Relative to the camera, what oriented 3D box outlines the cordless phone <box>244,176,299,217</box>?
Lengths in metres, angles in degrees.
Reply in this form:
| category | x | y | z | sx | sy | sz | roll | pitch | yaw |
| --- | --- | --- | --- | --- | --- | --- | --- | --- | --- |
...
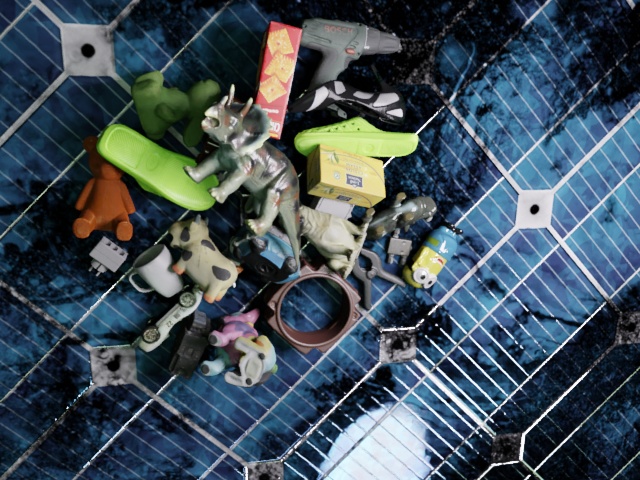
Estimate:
| category | x | y | z | sx | sy | sz | roll | pitch | yaw |
| --- | --- | --- | --- | --- | --- | --- | --- | --- | --- |
| cordless phone | -0.140 | -0.127 | 1.142 | 0.089 | 0.184 | 0.146 | 32 | 96 | 26 |

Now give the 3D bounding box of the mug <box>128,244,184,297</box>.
| category | x | y | z | sx | sy | sz | roll | pitch | yaw |
| --- | --- | --- | --- | --- | --- | --- | --- | --- | --- |
| mug | -0.363 | 0.081 | 1.202 | 0.109 | 0.081 | 0.107 | -36 | 117 | -6 |

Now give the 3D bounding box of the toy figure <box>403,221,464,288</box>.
| category | x | y | z | sx | sy | sz | roll | pitch | yaw |
| --- | --- | --- | --- | --- | --- | --- | --- | --- | --- |
| toy figure | 0.277 | 0.039 | 1.325 | 0.082 | 0.089 | 0.180 | 33 | 86 | -4 |

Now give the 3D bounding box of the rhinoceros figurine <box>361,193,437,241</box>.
| category | x | y | z | sx | sy | sz | roll | pitch | yaw |
| --- | --- | --- | --- | --- | --- | --- | --- | --- | --- |
| rhinoceros figurine | 0.188 | -0.052 | 1.266 | 0.190 | 0.112 | 0.073 | -24 | 65 | -9 |

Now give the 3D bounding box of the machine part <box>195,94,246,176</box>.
| category | x | y | z | sx | sy | sz | roll | pitch | yaw |
| --- | --- | --- | --- | --- | --- | --- | --- | --- | --- |
| machine part | -0.204 | -0.220 | 1.115 | 0.056 | 0.179 | 0.179 | 23 | 98 | -15 |

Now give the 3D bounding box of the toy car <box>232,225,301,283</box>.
| category | x | y | z | sx | sy | sz | roll | pitch | yaw |
| --- | --- | --- | --- | --- | --- | --- | --- | --- | --- |
| toy car | -0.111 | 0.022 | 1.197 | 0.161 | 0.109 | 0.103 | 40 | 49 | -26 |

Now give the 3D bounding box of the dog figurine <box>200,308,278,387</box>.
| category | x | y | z | sx | sy | sz | roll | pitch | yaw |
| --- | --- | --- | --- | --- | --- | --- | --- | --- | --- |
| dog figurine | -0.163 | 0.228 | 1.207 | 0.192 | 0.219 | 0.108 | 14 | 104 | 12 |

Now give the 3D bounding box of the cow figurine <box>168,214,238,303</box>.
| category | x | y | z | sx | sy | sz | roll | pitch | yaw |
| --- | --- | --- | --- | --- | --- | --- | --- | --- | --- |
| cow figurine | -0.260 | 0.030 | 1.183 | 0.195 | 0.085 | 0.127 | 42 | 91 | 12 |

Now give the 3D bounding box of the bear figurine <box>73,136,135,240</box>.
| category | x | y | z | sx | sy | sz | roll | pitch | yaw |
| --- | --- | --- | --- | --- | --- | --- | --- | --- | --- |
| bear figurine | -0.441 | -0.111 | 1.115 | 0.120 | 0.132 | 0.195 | 7 | 108 | -21 |

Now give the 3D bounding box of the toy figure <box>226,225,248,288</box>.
| category | x | y | z | sx | sy | sz | roll | pitch | yaw |
| --- | --- | --- | --- | --- | --- | --- | --- | --- | --- |
| toy figure | -0.196 | 0.040 | 1.238 | 0.057 | 0.064 | 0.154 | 28 | 93 | -42 |

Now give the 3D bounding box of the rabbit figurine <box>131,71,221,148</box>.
| category | x | y | z | sx | sy | sz | roll | pitch | yaw |
| --- | --- | --- | --- | --- | --- | --- | --- | --- | --- |
| rabbit figurine | -0.285 | -0.271 | 1.108 | 0.170 | 0.121 | 0.158 | -12 | 113 | -6 |

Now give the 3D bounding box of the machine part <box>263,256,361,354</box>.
| category | x | y | z | sx | sy | sz | roll | pitch | yaw |
| --- | --- | --- | --- | --- | --- | --- | --- | --- | --- |
| machine part | -0.019 | 0.157 | 1.288 | 0.201 | 0.087 | 0.201 | -46 | 108 | 0 |

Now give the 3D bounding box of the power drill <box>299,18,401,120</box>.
| category | x | y | z | sx | sy | sz | roll | pitch | yaw |
| --- | --- | --- | --- | --- | --- | --- | --- | --- | --- |
| power drill | 0.050 | -0.373 | 1.176 | 0.232 | 0.086 | 0.207 | 13 | 105 | -15 |

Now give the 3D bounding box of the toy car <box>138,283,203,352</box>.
| category | x | y | z | sx | sy | sz | roll | pitch | yaw |
| --- | --- | --- | --- | --- | --- | --- | --- | --- | --- |
| toy car | -0.337 | 0.171 | 1.231 | 0.202 | 0.073 | 0.056 | -43 | 105 | 1 |

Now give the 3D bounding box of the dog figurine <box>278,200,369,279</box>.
| category | x | y | z | sx | sy | sz | roll | pitch | yaw |
| --- | --- | --- | --- | --- | --- | --- | --- | --- | --- |
| dog figurine | -0.001 | -0.007 | 1.221 | 0.191 | 0.172 | 0.121 | 23 | 54 | 10 |

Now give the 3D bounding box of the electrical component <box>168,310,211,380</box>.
| category | x | y | z | sx | sy | sz | roll | pitch | yaw |
| --- | --- | --- | --- | --- | --- | --- | --- | --- | --- |
| electrical component | -0.298 | 0.232 | 1.233 | 0.058 | 0.115 | 0.134 | 22 | 98 | -20 |

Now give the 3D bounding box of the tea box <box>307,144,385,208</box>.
| category | x | y | z | sx | sy | sz | roll | pitch | yaw |
| --- | --- | --- | --- | --- | --- | --- | --- | --- | --- |
| tea box | 0.058 | -0.141 | 1.203 | 0.169 | 0.068 | 0.098 | 10 | 65 | -29 |

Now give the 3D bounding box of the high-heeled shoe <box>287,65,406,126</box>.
| category | x | y | z | sx | sy | sz | roll | pitch | yaw |
| --- | --- | --- | --- | --- | --- | --- | --- | --- | --- |
| high-heeled shoe | 0.062 | -0.267 | 1.119 | 0.249 | 0.086 | 0.145 | -28 | 102 | -15 |

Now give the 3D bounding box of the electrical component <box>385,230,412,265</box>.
| category | x | y | z | sx | sy | sz | roll | pitch | yaw |
| --- | --- | --- | --- | --- | --- | --- | --- | --- | --- |
| electrical component | 0.197 | 0.015 | 1.331 | 0.063 | 0.021 | 0.094 | 7 | 101 | -14 |

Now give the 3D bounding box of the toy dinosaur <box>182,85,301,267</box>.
| category | x | y | z | sx | sy | sz | roll | pitch | yaw |
| --- | --- | --- | --- | --- | --- | --- | --- | --- | --- |
| toy dinosaur | -0.113 | -0.123 | 1.040 | 0.192 | 0.131 | 0.404 | -48 | 132 | -3 |
